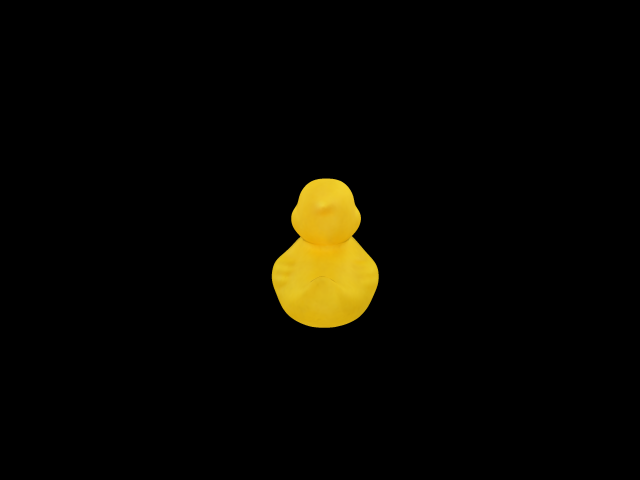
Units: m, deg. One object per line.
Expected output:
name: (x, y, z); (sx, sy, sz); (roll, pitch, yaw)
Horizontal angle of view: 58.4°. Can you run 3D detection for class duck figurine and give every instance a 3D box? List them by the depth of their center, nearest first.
duck figurine: (0.004, 0.001, 0.400); (0.077, 0.086, 0.104); (1, 34, 2)
